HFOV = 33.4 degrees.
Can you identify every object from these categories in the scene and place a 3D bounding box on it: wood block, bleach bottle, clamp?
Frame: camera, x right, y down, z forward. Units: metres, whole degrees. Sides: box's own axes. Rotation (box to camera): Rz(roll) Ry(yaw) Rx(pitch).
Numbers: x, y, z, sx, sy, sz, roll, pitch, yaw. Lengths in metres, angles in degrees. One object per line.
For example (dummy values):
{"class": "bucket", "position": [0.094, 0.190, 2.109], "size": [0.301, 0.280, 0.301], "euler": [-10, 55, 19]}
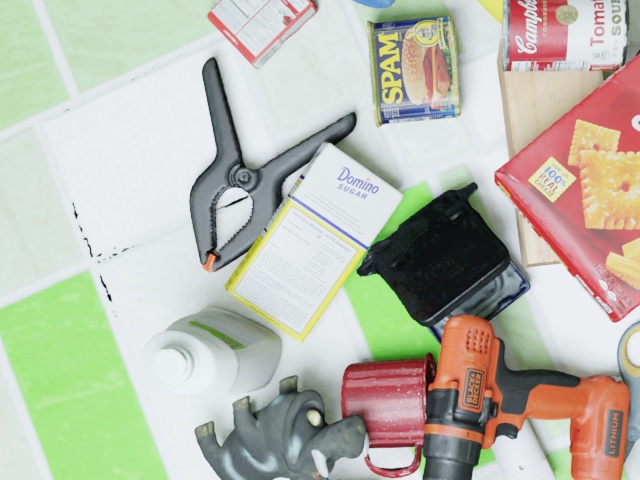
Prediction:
{"class": "wood block", "position": [0.222, -0.082, 0.990], "size": [0.090, 0.090, 0.206], "euler": [-7, 85, 8]}
{"class": "bleach bottle", "position": [-0.105, 0.102, 0.954], "size": [0.102, 0.250, 0.068], "euler": [20, 90, 10]}
{"class": "clamp", "position": [-0.063, -0.064, 1.066], "size": [0.164, 0.036, 0.210], "euler": [15, 91, 6]}

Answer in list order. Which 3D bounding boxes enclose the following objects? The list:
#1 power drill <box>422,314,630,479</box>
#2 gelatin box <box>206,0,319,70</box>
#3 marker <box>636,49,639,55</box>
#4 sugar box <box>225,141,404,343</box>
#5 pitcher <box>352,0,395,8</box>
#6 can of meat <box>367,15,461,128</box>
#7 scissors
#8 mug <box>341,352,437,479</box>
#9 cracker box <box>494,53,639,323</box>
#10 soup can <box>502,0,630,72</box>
{"class": "power drill", "position": [0.180, 0.172, 0.950], "size": [0.187, 0.057, 0.184], "euler": [15, 76, -19]}
{"class": "gelatin box", "position": [-0.058, -0.230, 1.078], "size": [0.089, 0.030, 0.073], "euler": [-44, 79, 5]}
{"class": "marker", "position": [0.326, -0.200, 1.016], "size": [0.020, 0.020, 0.121], "euler": [30, 92, 10]}
{"class": "sugar box", "position": [-0.007, 0.001, 1.038], "size": [0.093, 0.048, 0.176], "euler": [35, 90, -11]}
{"class": "pitcher", "position": [0.064, -0.355, 1.025], "size": [0.145, 0.149, 0.243], "euler": [25, 94, -6]}
{"class": "can of meat", "position": [0.092, -0.164, 1.036], "size": [0.084, 0.057, 0.102], "euler": [-4, 86, 7]}
{"class": "scissors", "position": [0.284, 0.160, 1.004], "size": [0.096, 0.016, 0.202], "euler": [44, 94, 10]}
{"class": "mug", "position": [0.067, 0.165, 1.000], "size": [0.081, 0.093, 0.117], "euler": [-5, 65, 14]}
{"class": "cracker box", "position": [0.279, -0.058, 0.895], "size": [0.214, 0.072, 0.164], "euler": [-39, 80, 5]}
{"class": "soup can", "position": [0.209, -0.179, 0.918], "size": [0.102, 0.068, 0.068], "euler": [1, 87, 8]}
